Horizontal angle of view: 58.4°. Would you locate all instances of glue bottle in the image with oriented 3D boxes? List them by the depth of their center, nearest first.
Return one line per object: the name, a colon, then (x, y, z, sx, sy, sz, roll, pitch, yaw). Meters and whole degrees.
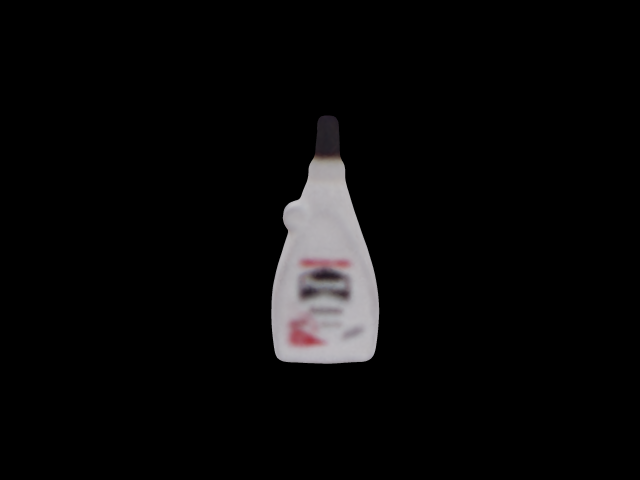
glue bottle: (0.004, 0.001, 0.400, 0.078, 0.173, 0.037, -1, 15, -3)
